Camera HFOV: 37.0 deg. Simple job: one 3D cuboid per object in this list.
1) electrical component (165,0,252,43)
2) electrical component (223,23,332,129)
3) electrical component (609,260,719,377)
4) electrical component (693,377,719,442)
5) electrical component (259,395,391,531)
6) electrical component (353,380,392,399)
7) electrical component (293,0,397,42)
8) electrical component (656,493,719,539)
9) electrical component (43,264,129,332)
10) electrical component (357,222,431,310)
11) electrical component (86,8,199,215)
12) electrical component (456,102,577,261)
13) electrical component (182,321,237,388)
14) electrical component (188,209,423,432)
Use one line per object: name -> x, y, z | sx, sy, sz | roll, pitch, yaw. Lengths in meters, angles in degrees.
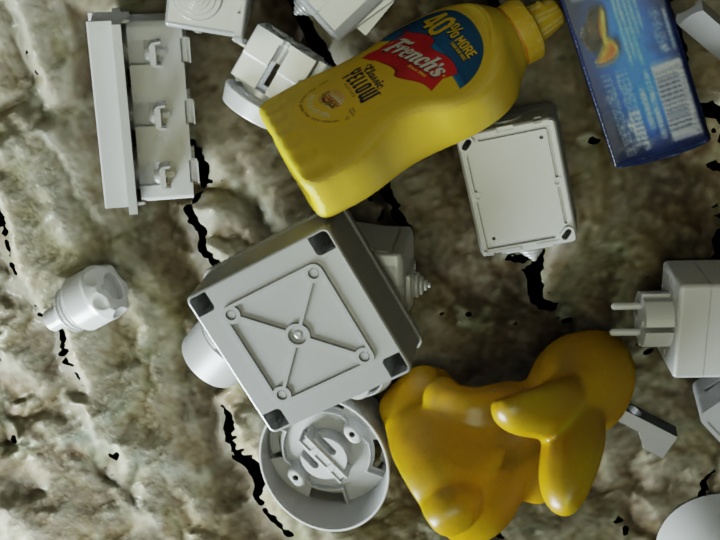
electrical component -> -0.087, -0.193, 0.654 | 0.048, 0.099, 0.099 | 8, 113, -6
electrical component -> -0.059, -0.125, 0.703 | 0.066, 0.048, 0.055 | 32, 106, -3
electrical component -> 0.203, 0.032, 0.708 | 0.077, 0.047, 0.065 | -1, 111, 2
electrical component -> 0.274, 0.081, 0.715 | 0.089, 0.055, 0.050 | -41, 99, 22
electrical component -> -0.023, 0.132, 0.785 | 0.099, 0.064, 0.099 | 4, 112, 9
electrical component -> 0.003, 0.069, 0.757 | 0.048, 0.062, 0.048 | 4, 111, 9
electrical component -> 0.000, -0.183, 0.660 | 0.096, 0.061, 0.061 | -40, 100, 21
electrical component -> 0.272, 0.215, 0.776 | 0.099, 0.064, 0.099 | -2, 114, -4
electrical component -> -0.204, 0.025, 0.789 | 0.062, 0.043, 0.043 | -27, 104, 20
electrical component -> 0.000, 0.000, 0.731 | 0.096, 0.061, 0.061 | 2, 111, 10
electrical component -> -0.143, -0.107, 0.714 | 0.063, 0.078, 0.121 | -5, 112, -11
electrical component -> 0.103, -0.054, 0.691 | 0.062, 0.061, 0.096 | -10, 109, 14
electrical component -> -0.095, 0.051, 0.773 | 0.055, 0.055, 0.047 | 42, 116, -7
electrical component -> -0.034, 0.030, 0.683 | 0.109, 0.056, 0.108 | -26, 104, 18
